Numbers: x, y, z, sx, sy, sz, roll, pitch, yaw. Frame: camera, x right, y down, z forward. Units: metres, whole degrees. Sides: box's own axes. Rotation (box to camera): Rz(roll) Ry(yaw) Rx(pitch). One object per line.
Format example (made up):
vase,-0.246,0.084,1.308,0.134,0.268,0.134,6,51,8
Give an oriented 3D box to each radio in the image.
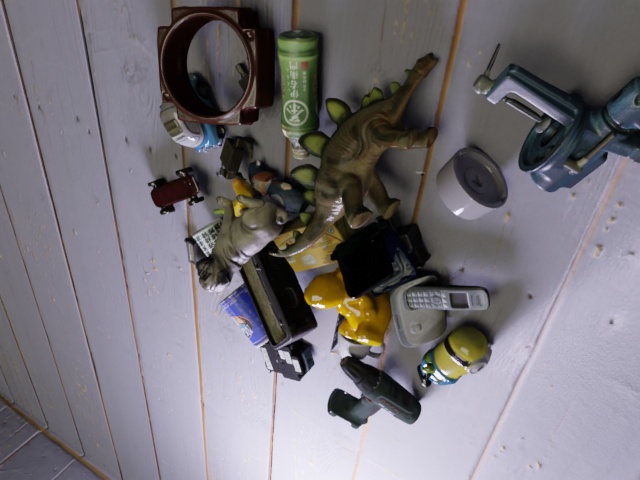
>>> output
radio,-0.098,0.116,1.181,0.229,0.073,0.131,65,150,7

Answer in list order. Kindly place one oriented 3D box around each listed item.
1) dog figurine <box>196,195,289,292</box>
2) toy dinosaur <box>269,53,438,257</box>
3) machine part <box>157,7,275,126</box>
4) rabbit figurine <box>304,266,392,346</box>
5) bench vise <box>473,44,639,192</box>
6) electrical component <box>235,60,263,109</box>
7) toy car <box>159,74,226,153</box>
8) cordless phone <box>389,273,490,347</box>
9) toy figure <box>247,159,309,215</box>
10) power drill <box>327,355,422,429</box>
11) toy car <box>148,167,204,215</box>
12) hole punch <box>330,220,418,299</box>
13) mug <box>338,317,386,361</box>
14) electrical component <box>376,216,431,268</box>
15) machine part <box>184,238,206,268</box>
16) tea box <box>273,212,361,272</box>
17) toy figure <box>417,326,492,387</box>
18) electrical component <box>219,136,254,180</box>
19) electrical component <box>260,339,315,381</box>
dog figurine,-0.153,0.018,1.075,0.172,0.190,0.121,-2,160,45
toy dinosaur,0.047,-0.113,0.923,0.199,0.105,0.471,48,118,30
machine part,-0.187,-0.310,0.966,0.201,0.087,0.201,8,109,17
rabbit figurine,0.058,0.113,1.059,0.173,0.122,0.162,23,93,-13
bench vise,0.320,-0.163,0.702,0.240,0.129,0.223,28,154,-7
electrical component,-0.121,-0.297,1.015,0.063,0.021,0.094,-19,106,42
toy car,-0.274,-0.249,1.105,0.109,0.103,0.161,-9,111,40
cordless phone,0.231,0.133,1.008,0.184,0.089,0.146,0,118,32
toy figure,-0.092,-0.108,1.097,0.155,0.058,0.064,33,123,16
power drill,0.099,0.352,1.227,0.232,0.086,0.207,33,134,-11
toy car,-0.339,-0.116,1.275,0.202,0.053,0.089,-12,100,45
hole punch,0.101,0.039,0.972,0.142,0.092,0.116,-36,59,37
mug,0.089,0.227,1.181,0.110,0.081,0.107,19,140,10
electrical component,0.146,-0.001,1.000,0.075,0.048,0.119,-18,107,42
machine part,-0.285,0.043,1.354,0.139,0.039,0.084,16,119,30
tea box,-0.002,-0.003,1.089,0.170,0.068,0.098,-16,115,40
toy figure,0.255,0.232,1.051,0.089,0.082,0.180,36,142,-8
electrical component,-0.173,-0.168,1.112,0.078,0.045,0.102,48,124,53
electrical component,-0.081,0.291,1.355,0.134,0.058,0.114,5,123,34
